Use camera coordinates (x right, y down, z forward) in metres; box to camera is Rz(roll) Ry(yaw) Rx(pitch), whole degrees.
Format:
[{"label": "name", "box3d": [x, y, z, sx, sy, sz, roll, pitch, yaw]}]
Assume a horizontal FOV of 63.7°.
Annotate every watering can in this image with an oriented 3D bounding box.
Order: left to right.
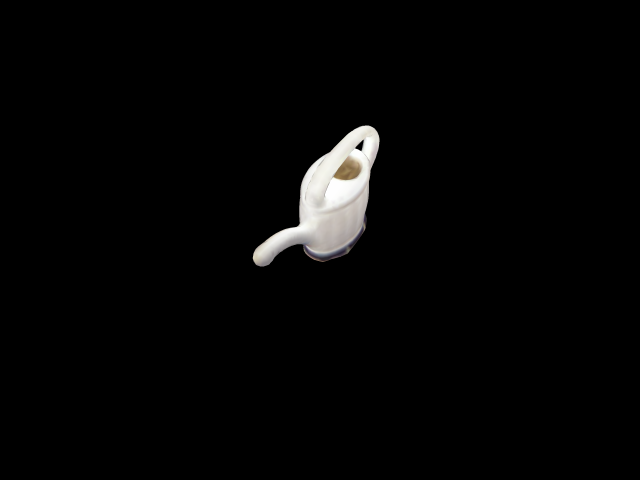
[{"label": "watering can", "box3d": [0.003, -0.043, 0.850, 0.104, 0.354, 0.219, 27, -32, 18]}]
